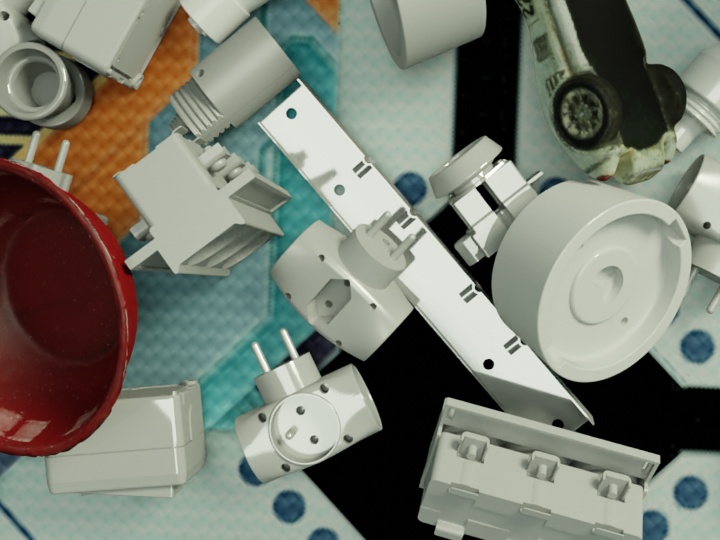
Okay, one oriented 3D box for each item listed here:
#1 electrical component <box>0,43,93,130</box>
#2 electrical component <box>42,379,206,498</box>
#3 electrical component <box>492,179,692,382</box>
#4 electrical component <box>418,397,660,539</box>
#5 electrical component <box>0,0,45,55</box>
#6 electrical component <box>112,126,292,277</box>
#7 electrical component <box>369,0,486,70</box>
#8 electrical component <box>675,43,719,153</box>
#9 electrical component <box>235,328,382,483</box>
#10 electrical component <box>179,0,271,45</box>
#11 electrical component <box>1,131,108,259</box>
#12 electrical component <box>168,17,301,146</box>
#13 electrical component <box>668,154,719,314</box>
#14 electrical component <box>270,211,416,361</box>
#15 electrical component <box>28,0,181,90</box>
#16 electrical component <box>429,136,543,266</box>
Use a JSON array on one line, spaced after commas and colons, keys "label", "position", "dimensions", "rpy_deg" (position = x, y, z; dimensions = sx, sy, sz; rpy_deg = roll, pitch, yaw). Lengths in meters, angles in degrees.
[{"label": "electrical component", "position": [-0.187, -0.107, 0.637], "dimensions": [0.045, 0.055, 0.045], "rpy_deg": [0, 91, 3]}, {"label": "electrical component", "position": [-0.144, 0.102, 0.635], "dimensions": [0.096, 0.062, 0.061], "rpy_deg": [-5, 90, 4]}, {"label": "electrical component", "position": [0.124, 0.001, 0.602], "dimensions": [0.108, 0.060, 0.108], "rpy_deg": [-14, 120, -26]}, {"label": "electrical component", "position": [0.098, 0.125, 0.613], "dimensions": [0.121, 0.063, 0.078], "rpy_deg": [15, 132, 3]}, {"label": "electrical component", "position": [-0.217, -0.164, 0.644], "dimensions": [0.079, 0.044, 0.077], "rpy_deg": [-40, 88, 3]}, {"label": "electrical component", "position": [-0.088, -0.035, 0.599], "dimensions": [0.079, 0.121, 0.063], "rpy_deg": [-36, 86, 3]}, {"label": "electrical component", "position": [0.037, -0.172, 0.599], "dimensions": [0.060, 0.108, 0.108], "rpy_deg": [-18, 90, -3]}, {"label": "electrical component", "position": [0.200, -0.096, 0.620], "dimensions": [0.043, 0.043, 0.062], "rpy_deg": [40, 101, 2]}, {"label": "electrical component", "position": [-0.038, 0.074, 0.636], "dimensions": [0.077, 0.044, 0.079], "rpy_deg": [-25, 89, 4]}, {"label": "electrical component", "position": [-0.074, -0.166, 0.638], "dimensions": [0.065, 0.044, 0.044], "rpy_deg": [-41, 88, 8]}, {"label": "electrical component", "position": [-0.195, -0.044, 0.643], "dimensions": [0.083, 0.047, 0.075], "rpy_deg": [18, 92, 3]}, {"label": "electrical component", "position": [-0.079, -0.107, 0.637], "dimensions": [0.081, 0.043, 0.043], "rpy_deg": [-39, 88, 4]}, {"label": "electrical component", "position": [0.212, -0.014, 0.620], "dimensions": [0.077, 0.043, 0.079], "rpy_deg": [29, 92, 3]}, {"label": "electrical component", "position": [0.000, 0.000, 0.626], "dimensions": [0.077, 0.043, 0.079], "rpy_deg": [43, 116, 2]}, {"label": "electrical component", "position": [-0.142, -0.164, 0.630], "dimensions": [0.061, 0.062, 0.096], "rpy_deg": [30, 92, 2]}, {"label": "electrical component", "position": [0.073, -0.044, 0.628], "dimensions": [0.066, 0.048, 0.055], "rpy_deg": [-38, 96, 3]}]
